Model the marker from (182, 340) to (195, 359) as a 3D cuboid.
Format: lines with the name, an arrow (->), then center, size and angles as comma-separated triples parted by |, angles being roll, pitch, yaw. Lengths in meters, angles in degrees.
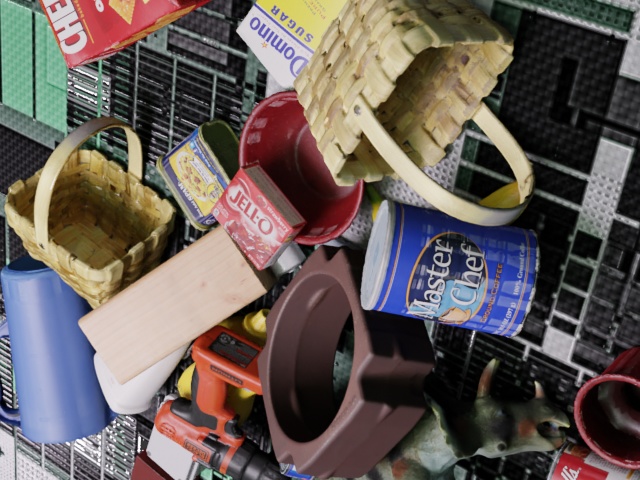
marker -> -0.148, 0.113, 1.337 | 0.020, 0.020, 0.121 | 50, 131, 9

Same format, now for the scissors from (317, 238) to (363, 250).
scissors -> -0.008, 0.001, 1.176 | 0.202, 0.016, 0.096 | 45, 126, 13

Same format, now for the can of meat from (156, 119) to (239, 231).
can of meat -> -0.124, -0.075, 1.208 | 0.084, 0.057, 0.102 | -33, 89, 40

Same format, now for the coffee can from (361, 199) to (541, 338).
coffee can -> 0.117, 0.026, 0.975 | 0.140, 0.102, 0.103 | 12, 123, -5

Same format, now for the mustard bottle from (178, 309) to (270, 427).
mustard bottle -> -0.101, 0.148, 1.289 | 0.096, 0.058, 0.192 | 43, 130, 13

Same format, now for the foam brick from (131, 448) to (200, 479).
foam brick -> -0.212, 0.322, 1.461 | 0.078, 0.052, 0.051 | 36, 128, 21

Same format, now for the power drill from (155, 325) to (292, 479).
power drill -> -0.100, 0.202, 1.246 | 0.184, 0.057, 0.188 | 27, 128, 10

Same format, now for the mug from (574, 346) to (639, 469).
mug -> 0.296, 0.157, 0.965 | 0.093, 0.081, 0.117 | -38, 84, 42

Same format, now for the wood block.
wood block -> -0.158, 0.066, 1.213 | 0.206, 0.090, 0.090 | -33, 93, 14

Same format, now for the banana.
banana -> 0.123, -0.022, 1.050 | 0.198, 0.037, 0.069 | 0, 111, 38

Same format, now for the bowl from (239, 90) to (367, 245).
bowl -> -0.007, -0.079, 1.109 | 0.162, 0.055, 0.162 | 14, 113, 35

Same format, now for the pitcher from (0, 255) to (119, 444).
pitcher -> -0.369, 0.144, 1.449 | 0.145, 0.148, 0.243 | 11, 114, 47

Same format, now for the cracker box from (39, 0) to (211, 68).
cracker box -> -0.230, -0.302, 1.177 | 0.214, 0.071, 0.164 | -15, 99, 42

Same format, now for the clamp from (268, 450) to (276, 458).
clamp -> -0.011, 0.258, 1.284 | 0.165, 0.036, 0.210 | 24, 122, 20

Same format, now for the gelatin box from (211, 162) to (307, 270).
gelatin box -> -0.066, -0.025, 1.116 | 0.089, 0.030, 0.073 | 50, 129, 13

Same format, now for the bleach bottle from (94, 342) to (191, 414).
bleach bottle -> -0.196, 0.113, 1.334 | 0.251, 0.067, 0.102 | -48, 58, 37

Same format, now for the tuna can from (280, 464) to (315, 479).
tuna can -> -0.018, 0.221, 1.181 | 0.033, 0.086, 0.086 | 14, 126, -9

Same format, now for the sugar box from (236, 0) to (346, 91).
sugar box -> -0.004, -0.233, 1.048 | 0.093, 0.048, 0.176 | 51, 131, 8

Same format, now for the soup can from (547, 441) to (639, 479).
soup can -> 0.278, 0.244, 1.030 | 0.102, 0.068, 0.068 | 18, 120, 31
